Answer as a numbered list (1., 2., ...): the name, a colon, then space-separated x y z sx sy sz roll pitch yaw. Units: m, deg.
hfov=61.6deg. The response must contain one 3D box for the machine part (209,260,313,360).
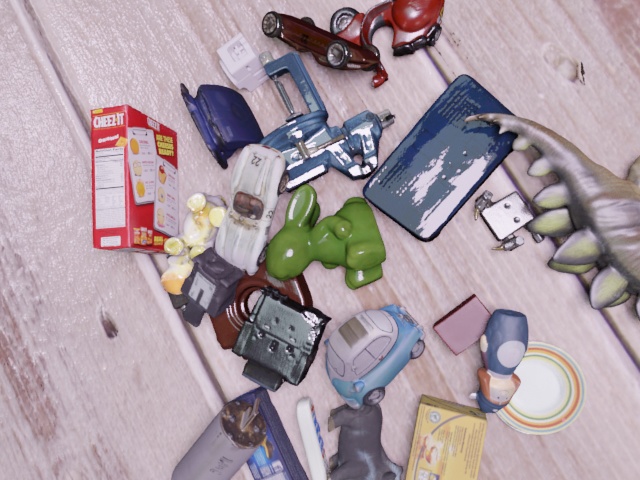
1. machine part: -0.098 0.102 0.857 0.180 0.056 0.179 -1 87 12

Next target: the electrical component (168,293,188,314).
1. electrical component: -0.222 0.085 0.904 0.063 0.021 0.094 -26 80 10

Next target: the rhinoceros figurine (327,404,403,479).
1. rhinoceros figurine: 0.066 0.332 0.798 0.112 0.073 0.190 -7 83 2

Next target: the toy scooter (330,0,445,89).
1. toy scooter: 0.112 -0.312 0.826 0.184 0.075 0.135 -16 82 15

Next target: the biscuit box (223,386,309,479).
1. biscuit box: -0.077 0.331 0.831 0.059 0.063 0.202 -28 80 11

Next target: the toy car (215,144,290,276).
1. toy car: -0.103 -0.041 0.794 0.074 0.056 0.201 23 109 14

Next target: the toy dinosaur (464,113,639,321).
1. toy dinosaur: 0.395 -0.022 0.710 0.198 0.105 0.471 -40 86 10

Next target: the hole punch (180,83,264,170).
1. hole punch: -0.152 -0.188 0.864 0.092 0.115 0.142 -24 81 2

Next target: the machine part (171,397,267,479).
1. machine part: -0.150 0.314 0.785 0.079 0.079 0.243 45 119 12

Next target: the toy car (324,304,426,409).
1. toy car: 0.067 0.156 0.774 0.161 0.102 0.109 -43 44 6

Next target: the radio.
1. radio: 0.183 -0.114 0.797 0.131 0.073 0.229 41 97 12

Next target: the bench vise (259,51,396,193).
1. bench vise: -0.011 -0.190 0.822 0.224 0.129 0.240 -27 89 14

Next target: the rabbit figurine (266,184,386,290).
1. rabbit figurine: -0.002 -0.002 0.794 0.170 0.121 0.159 -13 73 -3

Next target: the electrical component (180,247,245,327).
1. electrical component: -0.168 0.079 0.815 0.075 0.048 0.119 34 127 14

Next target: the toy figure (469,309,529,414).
1. toy figure: 0.246 0.172 0.736 0.064 0.058 0.154 11 101 22

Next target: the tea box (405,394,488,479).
1. tea box: 0.175 0.320 0.769 0.098 0.068 0.169 13 88 14

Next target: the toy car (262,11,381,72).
1. toy car: 0.000 -0.292 0.802 0.202 0.089 0.053 36 119 28

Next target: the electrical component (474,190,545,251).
1. electrical component: 0.270 -0.029 0.783 0.078 0.045 0.102 -27 81 12

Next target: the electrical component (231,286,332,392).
1. electrical component: -0.059 0.150 0.790 0.115 0.058 0.134 24 93 13

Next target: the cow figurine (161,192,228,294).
1. cow figurine: -0.204 0.004 0.870 0.068 0.098 0.167 28 98 -5
